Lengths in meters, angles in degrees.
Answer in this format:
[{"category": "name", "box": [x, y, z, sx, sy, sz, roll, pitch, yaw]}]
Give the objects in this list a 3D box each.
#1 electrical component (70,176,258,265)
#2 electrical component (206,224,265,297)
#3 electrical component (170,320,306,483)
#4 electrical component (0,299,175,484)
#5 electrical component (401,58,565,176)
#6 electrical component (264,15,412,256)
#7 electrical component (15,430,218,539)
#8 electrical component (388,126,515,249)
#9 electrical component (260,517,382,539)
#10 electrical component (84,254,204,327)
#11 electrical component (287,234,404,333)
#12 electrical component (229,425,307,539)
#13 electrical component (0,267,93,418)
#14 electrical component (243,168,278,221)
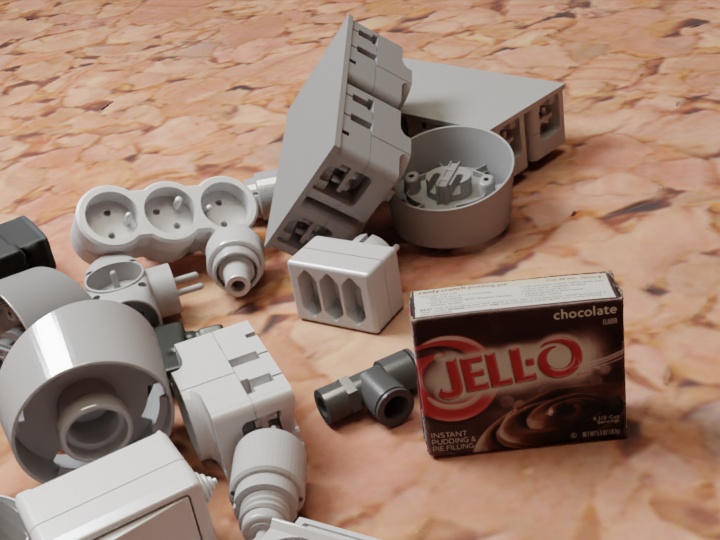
[{"category": "electrical component", "box": [-0.154, -0.030, 0.832, 0.138, 0.073, 0.052, -7, 69, -24]}, {"category": "electrical component", "box": [-0.090, -0.004, 0.783, 0.043, 0.043, 0.062, -11, 31, -3]}, {"category": "electrical component", "box": [-0.076, 0.077, 0.630, 0.056, 0.050, 0.089, -18, 31, -16]}, {"category": "electrical component", "box": [-0.155, 0.073, 0.613, 0.099, 0.099, 0.064, -18, 37, -16]}, {"category": "electrical component", "box": [0.072, -0.128, 0.937, 0.186, 0.060, 0.105, 19, 40, 40]}, {"category": "electrical component", "box": [-0.013, -0.098, 0.829, 0.060, 0.105, 0.186, 25, 38, -17]}, {"category": "electrical component", "box": [-0.111, 0.130, 0.535, 0.096, 0.061, 0.061, -23, 32, -22]}, {"category": "electrical component", "box": [0.068, -0.061, 0.814, 0.099, 0.064, 0.099, -5, 29, 3]}, {"category": "electrical component", "box": [0.008, 0.156, 0.453, 0.121, 0.063, 0.078, 8, 34, 28]}, {"category": "electrical component", "box": [-0.151, 0.018, 0.762, 0.079, 0.044, 0.077, -17, 30, -13]}, {"category": "electrical component", "box": [0.000, 0.000, 0.746, 0.066, 0.047, 0.077, 10, 35, 30]}, {"category": "electrical component", "box": [-0.049, 0.117, 0.561, 0.040, 0.040, 0.078, -7, 30, 4]}, {"category": "electrical component", "box": [-0.203, 0.049, 0.671, 0.099, 0.099, 0.064, 10, 28, 31]}, {"category": "electrical component", "box": [-0.082, -0.060, 0.882, 0.078, 0.040, 0.040, -12, 29, -4]}]
